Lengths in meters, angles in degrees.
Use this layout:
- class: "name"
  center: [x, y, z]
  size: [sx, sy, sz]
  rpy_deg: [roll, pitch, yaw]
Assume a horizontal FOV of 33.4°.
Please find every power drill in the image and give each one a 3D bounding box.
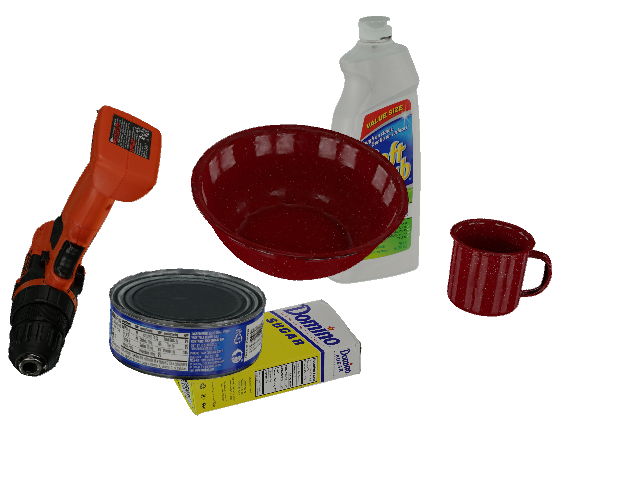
- class: "power drill"
  center: [-0.197, -0.003, 0.867]
  size: [0.057, 0.188, 0.184]
  rpy_deg: [25, 28, -23]

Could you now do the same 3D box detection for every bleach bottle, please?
- class: "bleach bottle"
  center: [0.046, -0.088, 1.032]
  size: [0.102, 0.251, 0.068]
  rpy_deg: [-9, 23, -17]

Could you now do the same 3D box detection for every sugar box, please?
- class: "sugar box"
  center: [-0.057, 0.112, 1.059]
  size: [0.176, 0.048, 0.093]
  rpy_deg: [-14, 32, -20]

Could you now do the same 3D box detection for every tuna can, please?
- class: "tuna can"
  center: [-0.074, 0.045, 0.589]
  size: [0.086, 0.034, 0.086]
  rpy_deg: [5, 17, -2]

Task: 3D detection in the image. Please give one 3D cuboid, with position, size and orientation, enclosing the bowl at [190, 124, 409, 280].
- class: "bowl"
  center: [-0.017, -0.020, 0.802]
  size: [0.162, 0.055, 0.162]
  rpy_deg: [4, 40, -4]

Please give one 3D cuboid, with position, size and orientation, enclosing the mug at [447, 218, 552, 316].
- class: "mug"
  center: [0.197, 0.033, 1.185]
  size: [0.117, 0.081, 0.093]
  rpy_deg: [6, 25, 3]
